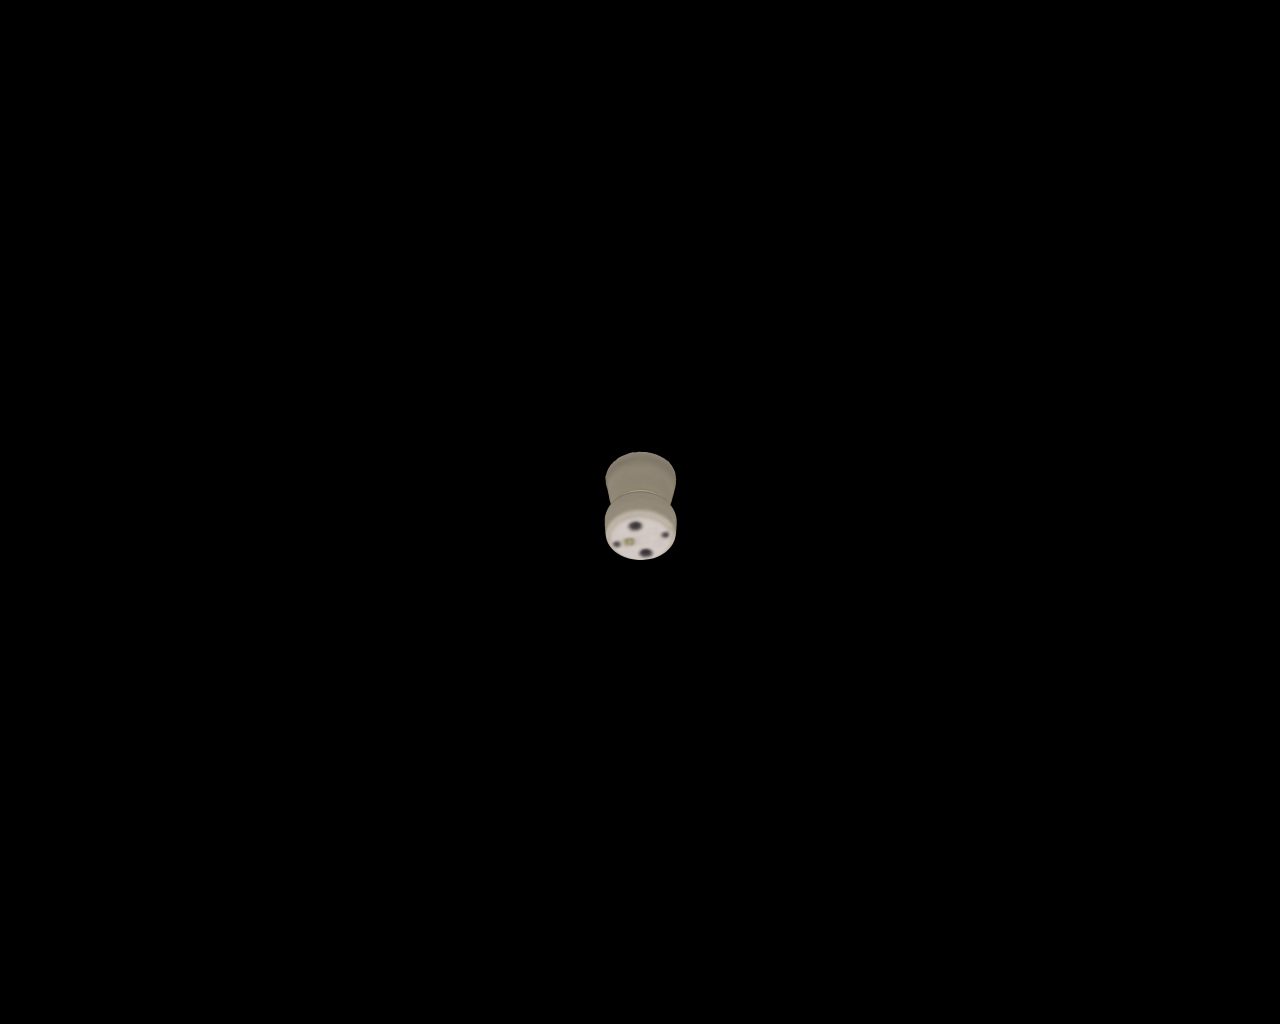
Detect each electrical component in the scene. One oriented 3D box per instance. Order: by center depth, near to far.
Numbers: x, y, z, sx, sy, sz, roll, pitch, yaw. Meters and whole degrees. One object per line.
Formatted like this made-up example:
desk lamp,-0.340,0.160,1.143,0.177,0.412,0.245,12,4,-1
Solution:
electrical component,0.001,-0.003,0.650,0.045,0.044,0.055,0,44,0
